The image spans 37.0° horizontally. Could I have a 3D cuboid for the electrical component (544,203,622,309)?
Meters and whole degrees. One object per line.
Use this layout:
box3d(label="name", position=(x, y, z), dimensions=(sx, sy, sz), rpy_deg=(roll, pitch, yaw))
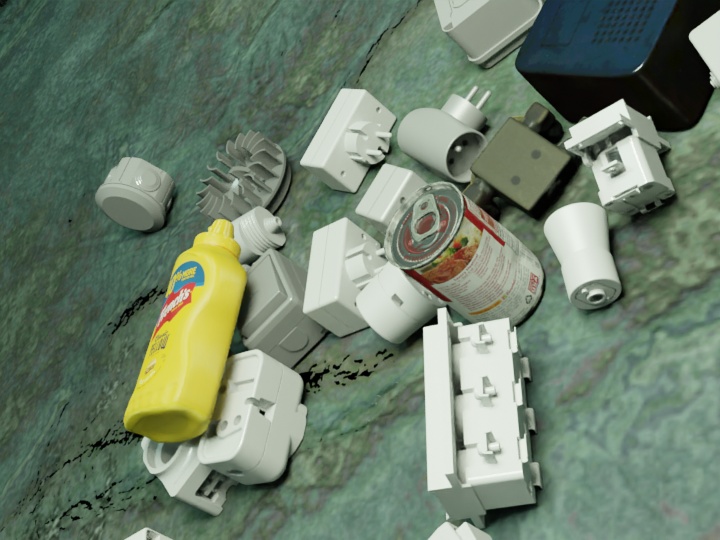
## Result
box3d(label="electrical component", position=(0.152, -0.007, 0.721), dimensions=(0.044, 0.044, 0.065), rpy_deg=(-31, 47, 28))

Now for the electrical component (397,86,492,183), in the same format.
box3d(label="electrical component", position=(0.079, -0.118, 0.889), dimensions=(0.079, 0.043, 0.077), rpy_deg=(-53, 36, 0))

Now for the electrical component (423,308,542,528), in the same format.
box3d(label="electrical component", position=(0.079, 0.093, 0.699), dimensions=(0.063, 0.078, 0.121), rpy_deg=(-12, 50, 15))

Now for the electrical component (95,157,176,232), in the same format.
box3d(label="electrical component", position=(-0.249, -0.083, 1.197), dimensions=(0.080, 0.080, 0.051), rpy_deg=(-14, 46, 42))

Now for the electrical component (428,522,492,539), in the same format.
box3d(label="electrical component", position=(0.069, 0.193, 0.632), dimensions=(0.061, 0.062, 0.096), rpy_deg=(-51, 36, 5))

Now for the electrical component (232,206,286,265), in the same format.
box3d(label="electrical component", position=(-0.107, -0.030, 1.025), dimensions=(0.081, 0.043, 0.043), rpy_deg=(-27, 44, 32))

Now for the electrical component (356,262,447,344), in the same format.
box3d(label="electrical component", position=(0.030, 0.023, 0.821), dimensions=(0.047, 0.055, 0.055), rpy_deg=(-44, 37, 19))

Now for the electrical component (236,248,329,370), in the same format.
box3d(label="electrical component", position=(-0.074, 0.028, 0.926), dimensions=(0.062, 0.061, 0.096), rpy_deg=(-45, 37, 12))

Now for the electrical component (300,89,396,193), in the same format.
box3d(label="electrical component", position=(0.001, -0.116, 0.971), dimensions=(0.076, 0.047, 0.083), rpy_deg=(15, 73, 52))

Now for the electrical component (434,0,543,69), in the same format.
box3d(label="electrical component", position=(0.111, -0.241, 0.941), dimensions=(0.078, 0.057, 0.113), rpy_deg=(-35, 40, 25))

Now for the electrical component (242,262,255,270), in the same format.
box3d(label="electrical component", position=(-0.121, 0.019, 1.004), dimensions=(0.078, 0.040, 0.040), rpy_deg=(-38, 39, 22))

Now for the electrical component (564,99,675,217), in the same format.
box3d(label="electrical component", position=(0.178, -0.072, 0.721), dimensions=(0.042, 0.081, 0.063), rpy_deg=(-28, 66, 32))

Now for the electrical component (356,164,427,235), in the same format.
box3d(label="electrical component", position=(0.049, -0.042, 0.841), dimensions=(0.077, 0.066, 0.047), rpy_deg=(24, 80, 53))

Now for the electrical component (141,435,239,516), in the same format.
box3d(label="electrical component", position=(-0.143, 0.156, 0.904), dimensions=(0.050, 0.056, 0.089), rpy_deg=(-53, 36, 1))

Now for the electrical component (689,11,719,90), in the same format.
box3d(label="electrical component", position=(0.273, -0.140, 0.686), dimensions=(0.100, 0.048, 0.099), rpy_deg=(-37, 39, 22))

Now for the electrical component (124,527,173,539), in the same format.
box3d(label="electrical component", position=(-0.135, 0.257, 0.769), dimensions=(0.056, 0.109, 0.108), rpy_deg=(-33, 41, 23))

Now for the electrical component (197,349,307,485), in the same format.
box3d(label="electrical component", position=(-0.084, 0.120, 0.863), dimensions=(0.054, 0.059, 0.095), rpy_deg=(-17, 50, 40))

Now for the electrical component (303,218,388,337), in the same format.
box3d(label="electrical component", position=(0.000, 0.000, 0.878), dimensions=(0.076, 0.047, 0.083), rpy_deg=(-23, 46, 34))

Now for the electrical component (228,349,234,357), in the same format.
box3d(label="electrical component", position=(-0.145, 0.091, 0.961), dimensions=(0.047, 0.055, 0.055), rpy_deg=(-11, 54, 48))
